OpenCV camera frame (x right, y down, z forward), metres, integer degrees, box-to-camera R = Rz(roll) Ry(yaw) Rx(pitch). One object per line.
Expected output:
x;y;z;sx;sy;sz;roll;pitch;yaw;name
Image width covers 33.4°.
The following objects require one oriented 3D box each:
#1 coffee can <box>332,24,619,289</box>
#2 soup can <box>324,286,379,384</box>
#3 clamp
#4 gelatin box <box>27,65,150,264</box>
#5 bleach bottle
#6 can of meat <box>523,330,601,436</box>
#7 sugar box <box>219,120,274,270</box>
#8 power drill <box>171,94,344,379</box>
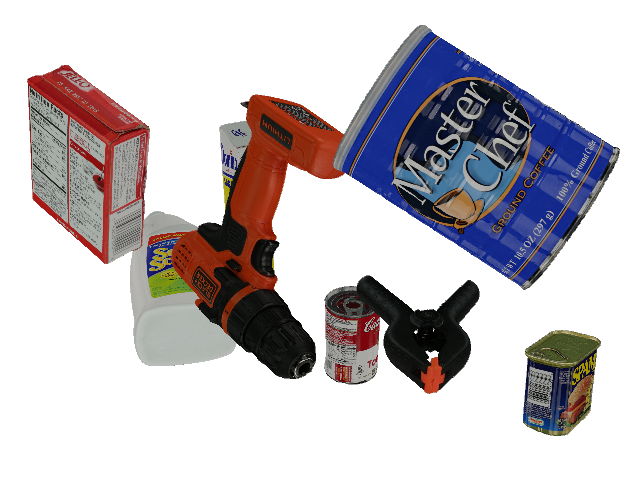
0.093;-0.051;0.649;0.140;0.103;0.103;33;3;5;coffee can
0.038;0.117;1.307;0.068;0.102;0.068;1;29;0;soup can
0.107;0.081;0.997;0.120;0.039;0.171;-7;32;-6;clamp
-0.131;-0.043;0.601;0.073;0.089;0.030;36;46;28;gelatin box
-0.157;0.034;1.100;0.102;0.068;0.251;-4;27;-17;bleach bottle
0.257;0.152;1.144;0.058;0.084;0.101;12;18;32;can of meat
-0.091;-0.050;1.318;0.048;0.176;0.093;-12;26;-15;sugar box
-0.038;-0.007;0.847;0.057;0.188;0.185;7;25;-45;power drill
